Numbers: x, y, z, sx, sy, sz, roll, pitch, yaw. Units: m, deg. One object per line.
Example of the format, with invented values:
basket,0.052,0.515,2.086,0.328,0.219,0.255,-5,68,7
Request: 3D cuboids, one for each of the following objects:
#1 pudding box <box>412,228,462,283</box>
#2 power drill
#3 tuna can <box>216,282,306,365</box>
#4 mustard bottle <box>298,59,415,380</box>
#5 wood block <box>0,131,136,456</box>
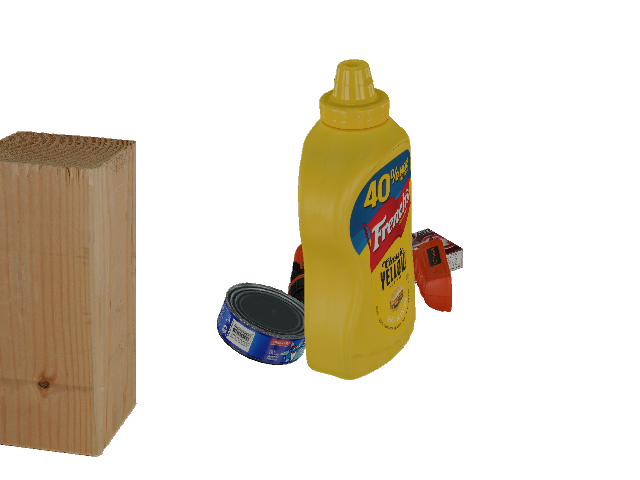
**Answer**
pudding box,0.145,0.025,1.612,0.113,0.039,0.090,-19,28,-24
power drill,0.056,0.051,1.238,0.187,0.057,0.184,-2,28,2
tuna can,-0.050,0.076,0.970,0.086,0.034,0.086,19,24,-9
mustard bottle,0.023,-0.017,0.656,0.058,0.192,0.096,14,32,30
wood block,-0.185,0.035,0.751,0.091,0.206,0.090,6,18,7
